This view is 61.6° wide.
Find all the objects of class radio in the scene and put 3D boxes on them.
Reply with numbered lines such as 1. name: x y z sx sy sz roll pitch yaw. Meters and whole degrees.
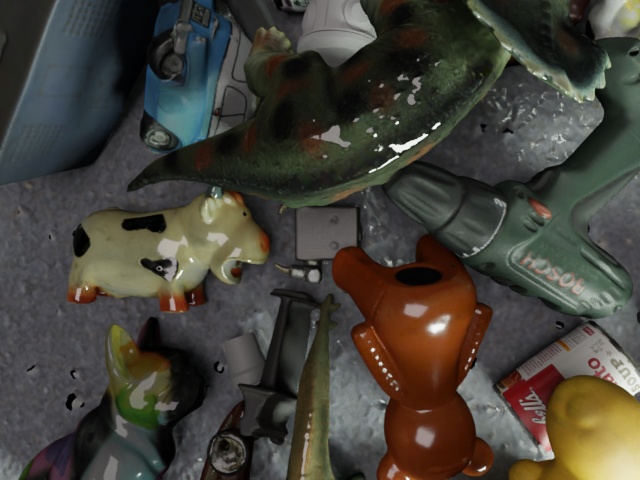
1. radio: -0.230 -0.162 0.480 0.073 0.131 0.229 43 117 7

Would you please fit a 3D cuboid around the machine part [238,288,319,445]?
1. machine part: -0.035 0.112 0.492 0.039 0.084 0.139 1 64 31

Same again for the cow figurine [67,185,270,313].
1. cow figurine: -0.142 0.003 0.517 0.195 0.085 0.127 2 96 11

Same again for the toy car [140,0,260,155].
1. toy car: -0.104 -0.146 0.489 0.103 0.161 0.109 10 59 -18

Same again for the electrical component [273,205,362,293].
1. electrical component: 0.000 -0.003 0.508 0.078 0.045 0.102 6 91 11

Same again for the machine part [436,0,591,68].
1. machine part: 0.155 -0.241 0.478 0.179 0.056 0.179 0 89 9

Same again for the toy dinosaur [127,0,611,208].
1. toy dinosaur: 0.026 -0.094 0.371 0.405 0.192 0.131 -35 120 11

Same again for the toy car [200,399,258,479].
1. toy car: -0.089 0.247 0.499 0.053 0.089 0.202 7 92 6

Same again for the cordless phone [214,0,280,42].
1. cordless phone: -0.077 -0.229 0.475 0.089 0.146 0.184 -33 90 -5

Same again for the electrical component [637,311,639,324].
1. electrical component: 0.303 0.072 0.444 0.063 0.094 0.021 16 94 47

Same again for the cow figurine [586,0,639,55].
1. cow figurine: 0.281 -0.225 0.445 0.068 0.098 0.167 32 76 14

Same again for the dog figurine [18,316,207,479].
1. dog figurine: -0.206 0.184 0.516 0.192 0.108 0.219 2 86 13

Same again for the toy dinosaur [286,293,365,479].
1. toy dinosaur: -0.003 0.277 0.427 0.105 0.198 0.471 2 83 9

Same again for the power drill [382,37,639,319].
1. power drill: 0.188 -0.056 0.429 0.232 0.086 0.207 37 84 -15

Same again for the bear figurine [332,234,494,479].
1. bear figurine: 0.086 0.108 0.470 0.120 0.132 0.195 -11 113 -8

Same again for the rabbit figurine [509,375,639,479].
1. rabbit figurine: 0.194 0.183 0.383 0.162 0.122 0.173 11 96 -14
